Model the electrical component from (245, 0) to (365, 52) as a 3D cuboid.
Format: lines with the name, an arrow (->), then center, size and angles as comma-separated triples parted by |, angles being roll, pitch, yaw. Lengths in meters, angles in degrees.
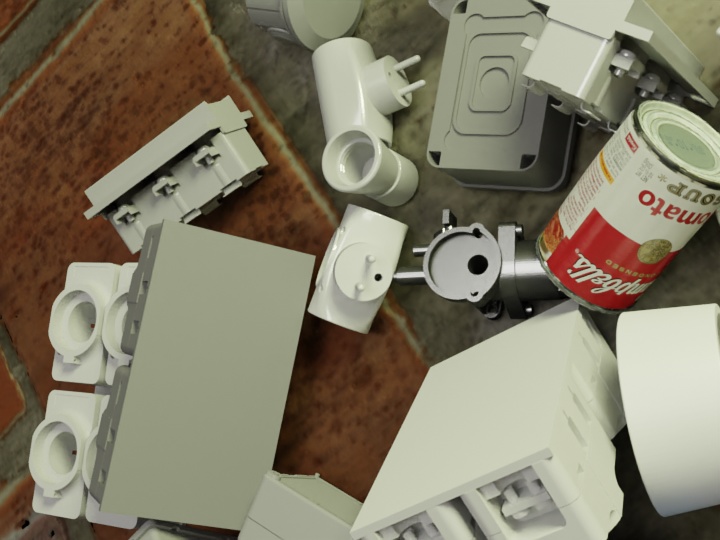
electrical component -> -0.038, -0.197, 0.762 | 0.051, 0.080, 0.080 | 17, 88, 38

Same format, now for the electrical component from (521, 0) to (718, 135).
electrical component -> 0.143, -0.111, 0.605 | 0.079, 0.121, 0.063 | 31, 99, 33

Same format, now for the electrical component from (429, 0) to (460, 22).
electrical component -> 0.077, -0.206, 0.682 | 0.100, 0.100, 0.048 | -21, 56, 26

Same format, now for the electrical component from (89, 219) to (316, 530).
electrical component -> -0.107, 0.070, 0.719 | 0.060, 0.105, 0.186 | -1, 76, 66

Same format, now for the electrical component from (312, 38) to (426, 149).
electrical component -> 0.009, -0.122, 0.737 | 0.079, 0.043, 0.077 | -20, 69, 27

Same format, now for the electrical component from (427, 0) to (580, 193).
electrical component -> 0.095, -0.108, 0.672 | 0.078, 0.057, 0.113 | 6, 82, 33

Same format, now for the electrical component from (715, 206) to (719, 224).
electrical component -> 0.244, -0.040, 0.575 | 0.099, 0.064, 0.099 | -18, 64, 41

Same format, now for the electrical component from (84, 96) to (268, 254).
electrical component -> -0.134, -0.067, 0.797 | 0.121, 0.079, 0.063 | -32, 93, 22

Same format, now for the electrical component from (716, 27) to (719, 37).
electrical component -> 0.226, -0.157, 0.590 | 0.044, 0.077, 0.079 | 45, 104, 31

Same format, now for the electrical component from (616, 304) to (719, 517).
electrical component -> 0.177, 0.069, 0.555 | 0.060, 0.108, 0.108 | -13, 72, 23

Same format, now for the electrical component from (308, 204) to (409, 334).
electrical component -> 0.000, 0.000, 0.698 | 0.044, 0.079, 0.077 | 21, 91, -6

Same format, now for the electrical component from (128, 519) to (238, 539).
electrical component -> -0.127, 0.218, 0.713 | 0.099, 0.100, 0.048 | -46, 47, 15

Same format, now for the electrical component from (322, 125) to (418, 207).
electrical component -> 0.010, -0.065, 0.710 | 0.044, 0.065, 0.044 | -7, 76, 30

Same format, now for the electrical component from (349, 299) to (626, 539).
electrical component -> 0.078, 0.093, 0.565 | 0.105, 0.186, 0.060 | -29, 99, 23

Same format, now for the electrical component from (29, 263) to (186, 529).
electrical component -> -0.177, 0.090, 0.794 | 0.105, 0.060, 0.186 | 0, 79, 32

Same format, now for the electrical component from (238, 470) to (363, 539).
electrical component -> -0.021, 0.175, 0.677 | 0.096, 0.062, 0.061 | 24, 92, 33
